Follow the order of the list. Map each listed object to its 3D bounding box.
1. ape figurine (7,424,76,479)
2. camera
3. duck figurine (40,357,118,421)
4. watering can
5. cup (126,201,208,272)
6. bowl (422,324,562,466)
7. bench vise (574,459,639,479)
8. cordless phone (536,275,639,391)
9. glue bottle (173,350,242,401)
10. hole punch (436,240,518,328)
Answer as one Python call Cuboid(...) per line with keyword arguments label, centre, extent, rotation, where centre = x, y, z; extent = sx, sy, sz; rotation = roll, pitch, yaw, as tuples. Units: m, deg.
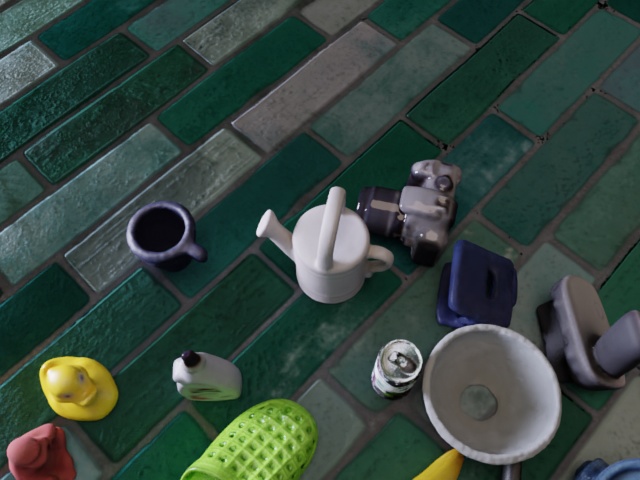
Cuboid(label="ape figurine", centre=(-0.337, 0.257, 0.680), extent=(0.076, 0.092, 0.078), rotation=(11, 65, 6))
Cuboid(label="camera", centre=(0.125, -0.053, 0.821), extent=(0.136, 0.101, 0.143), rotation=(13, 65, 7))
Cuboid(label="duck figurine", centre=(-0.314, 0.180, 0.720), extent=(0.104, 0.086, 0.077), rotation=(28, 68, 13))
Cuboid(label="watering can", centre=(0.006, 0.005, 0.742), extent=(0.173, 0.194, 0.101), rotation=(-7, 64, -3))
Cuboid(label="cup", centre=(-0.199, 0.011, 0.796), extent=(0.117, 0.095, 0.092), rotation=(26, 67, 13))
Cuboid(label="bowl", centre=(0.206, 0.195, 0.714), extent=(0.167, 0.075, 0.167), rotation=(0, 64, 1))
Cuboid(label="bench vise", centre=(0.379, 0.305, 0.578), extent=(0.207, 0.220, 0.122), rotation=(35, 69, 16))
Cuboid(label="cordless phone", centre=(0.345, 0.100, 0.697), extent=(0.094, 0.185, 0.147), rotation=(-8, 64, -3))
Cuboid(label="glue bottle", centre=(-0.140, 0.158, 0.680), extent=(0.078, 0.173, 0.037), rotation=(-5, 64, -1))
Cuboid(label="hole punch", centre=(0.215, 0.063, 0.769), extent=(0.101, 0.091, 0.109), rotation=(9, 65, 5))
